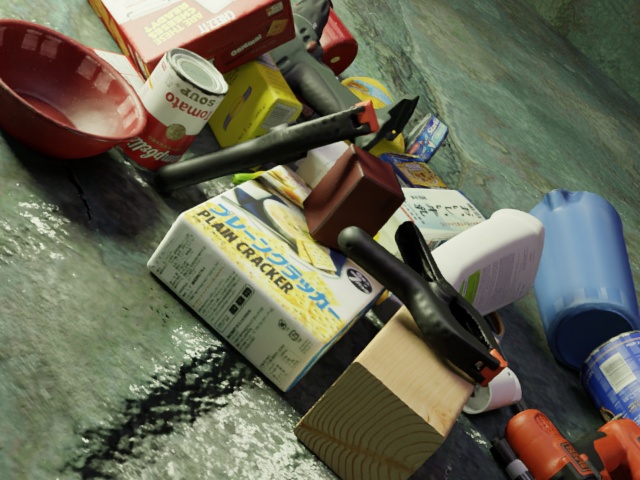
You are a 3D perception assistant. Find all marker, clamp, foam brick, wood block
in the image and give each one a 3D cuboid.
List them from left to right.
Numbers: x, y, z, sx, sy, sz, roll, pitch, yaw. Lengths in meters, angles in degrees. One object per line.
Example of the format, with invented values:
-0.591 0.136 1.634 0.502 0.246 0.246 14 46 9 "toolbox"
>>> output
-0.040 -0.086 0.978 0.164 0.210 0.036 -23 98 -45 "clamp"
0.030 -0.034 0.953 0.053 0.078 0.051 27 27 -30 "foam brick"
0.071 0.121 0.897 0.091 0.090 0.205 42 26 5 "wood block"
0.096 0.046 0.904 0.171 0.039 0.120 49 32 9 "clamp"
0.193 0.229 0.967 0.020 0.020 0.121 5 41 -50 "marker"

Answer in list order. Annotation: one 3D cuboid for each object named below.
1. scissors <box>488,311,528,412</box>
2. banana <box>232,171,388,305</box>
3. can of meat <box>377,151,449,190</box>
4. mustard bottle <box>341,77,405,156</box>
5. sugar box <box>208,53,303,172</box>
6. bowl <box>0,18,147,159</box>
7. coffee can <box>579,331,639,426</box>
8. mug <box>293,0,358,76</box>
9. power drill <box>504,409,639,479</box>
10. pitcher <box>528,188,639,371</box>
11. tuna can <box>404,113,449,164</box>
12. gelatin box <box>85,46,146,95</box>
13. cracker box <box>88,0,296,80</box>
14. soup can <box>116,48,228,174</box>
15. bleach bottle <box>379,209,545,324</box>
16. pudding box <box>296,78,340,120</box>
0.172 0.115 1.134 0.096 0.016 0.201 29 27 -17 "scissors"
-0.001 -0.011 1.088 0.198 0.037 0.069 39 45 3 "banana"
0.110 -0.060 1.291 0.101 0.057 0.084 4 40 -52 "can of meat"
0.061 -0.167 1.400 0.096 0.058 0.191 27 27 -14 "mustard bottle"
-0.090 -0.168 1.156 0.048 0.093 0.176 14 34 -45 "sugar box"
-0.233 -0.121 0.926 0.162 0.055 0.162 31 27 -18 "bowl"
0.363 0.185 1.174 0.102 0.103 0.140 20 31 -36 "coffee can"
0.000 -0.267 1.466 0.081 0.093 0.117 56 -6 22 "mug"
0.281 0.238 1.025 0.187 0.057 0.184 8 39 -49 "power drill"
0.330 0.060 1.327 0.149 0.145 0.242 21 32 -8 "pitcher"
0.129 -0.121 1.384 0.033 0.086 0.086 38 25 -6 "tuna can"
-0.209 -0.152 1.043 0.089 0.030 0.073 2 46 -54 "gelatin box"
-0.148 -0.259 1.135 0.214 0.164 0.072 53 -14 35 "cracker box"
-0.140 -0.120 0.998 0.068 0.102 0.068 31 26 -17 "soup can"
0.143 0.038 1.097 0.068 0.103 0.250 21 22 33 "bleach bottle"
-0.029 -0.206 1.368 0.090 0.039 0.113 38 27 -4 "pudding box"
